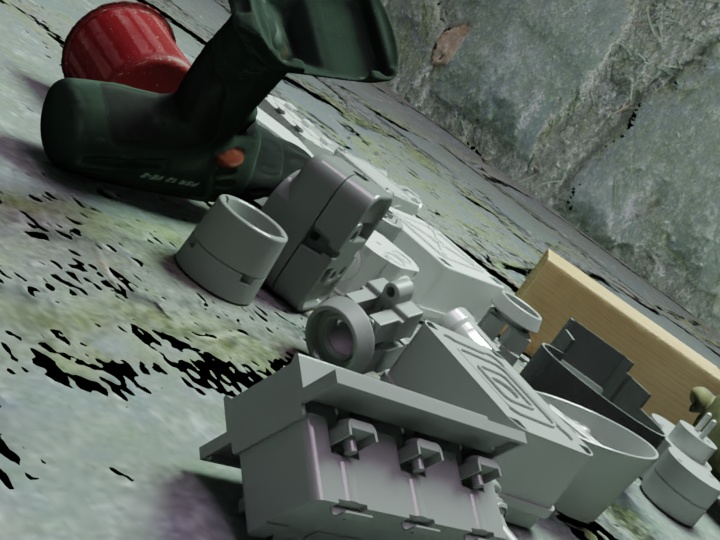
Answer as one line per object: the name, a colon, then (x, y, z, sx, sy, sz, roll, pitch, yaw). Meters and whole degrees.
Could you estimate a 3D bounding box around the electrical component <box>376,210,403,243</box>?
electrical component: (0.005, -0.021, 0.863, 0.044, 0.065, 0.044, 32, 16, -10)

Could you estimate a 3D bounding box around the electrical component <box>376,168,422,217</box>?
electrical component: (0.024, -0.068, 1.114, 0.057, 0.058, 0.078, 35, 12, -14)

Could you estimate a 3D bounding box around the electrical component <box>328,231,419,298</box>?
electrical component: (0.000, 0.000, 0.803, 0.080, 0.051, 0.080, 33, 12, -8)

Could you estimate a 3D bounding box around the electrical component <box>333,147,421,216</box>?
electrical component: (-0.002, -0.071, 1.045, 0.096, 0.061, 0.062, 43, 15, 34)

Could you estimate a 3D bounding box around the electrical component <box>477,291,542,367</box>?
electrical component: (0.123, 0.052, 0.918, 0.066, 0.055, 0.048, 35, 12, 0)

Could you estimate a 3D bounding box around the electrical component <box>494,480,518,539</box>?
electrical component: (0.058, 0.119, 0.543, 0.035, 0.035, 0.061, 20, 22, -51)

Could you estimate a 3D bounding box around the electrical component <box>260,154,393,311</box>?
electrical component: (-0.031, -0.028, 0.721, 0.059, 0.095, 0.054, 38, 12, 12)

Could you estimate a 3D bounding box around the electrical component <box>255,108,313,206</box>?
electrical component: (-0.096, -0.105, 0.903, 0.113, 0.057, 0.078, 34, 10, -37)

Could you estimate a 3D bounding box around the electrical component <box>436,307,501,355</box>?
electrical component: (0.080, 0.058, 0.826, 0.046, 0.040, 0.040, 47, 16, 26)

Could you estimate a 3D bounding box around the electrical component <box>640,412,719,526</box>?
electrical component: (0.269, 0.149, 0.890, 0.052, 0.073, 0.138, 35, 12, 0)

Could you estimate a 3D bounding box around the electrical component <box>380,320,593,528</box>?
electrical component: (0.069, 0.090, 0.630, 0.078, 0.057, 0.113, 25, 16, -38)

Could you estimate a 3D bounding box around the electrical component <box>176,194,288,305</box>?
electrical component: (-0.077, -0.014, 0.660, 0.055, 0.047, 0.055, 33, 12, -8)

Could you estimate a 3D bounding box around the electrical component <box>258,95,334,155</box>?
electrical component: (-0.079, -0.122, 1.030, 0.079, 0.063, 0.121, 24, 17, -41)

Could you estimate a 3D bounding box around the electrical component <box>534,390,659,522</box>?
electrical component: (0.131, 0.112, 0.691, 0.099, 0.064, 0.099, 33, 13, -8)

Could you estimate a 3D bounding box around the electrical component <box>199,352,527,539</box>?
electrical component: (0.006, 0.085, 0.450, 0.121, 0.079, 0.063, 23, 45, -42)

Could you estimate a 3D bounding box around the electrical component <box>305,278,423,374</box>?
electrical component: (0.000, 0.037, 0.650, 0.048, 0.066, 0.055, 41, 33, 28)

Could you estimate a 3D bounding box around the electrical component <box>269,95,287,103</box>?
electrical component: (-0.107, -0.159, 1.122, 0.047, 0.055, 0.055, 23, 17, -31)

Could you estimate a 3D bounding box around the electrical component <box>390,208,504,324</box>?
electrical component: (0.053, -0.003, 0.939, 0.109, 0.056, 0.109, 43, 15, 34)
